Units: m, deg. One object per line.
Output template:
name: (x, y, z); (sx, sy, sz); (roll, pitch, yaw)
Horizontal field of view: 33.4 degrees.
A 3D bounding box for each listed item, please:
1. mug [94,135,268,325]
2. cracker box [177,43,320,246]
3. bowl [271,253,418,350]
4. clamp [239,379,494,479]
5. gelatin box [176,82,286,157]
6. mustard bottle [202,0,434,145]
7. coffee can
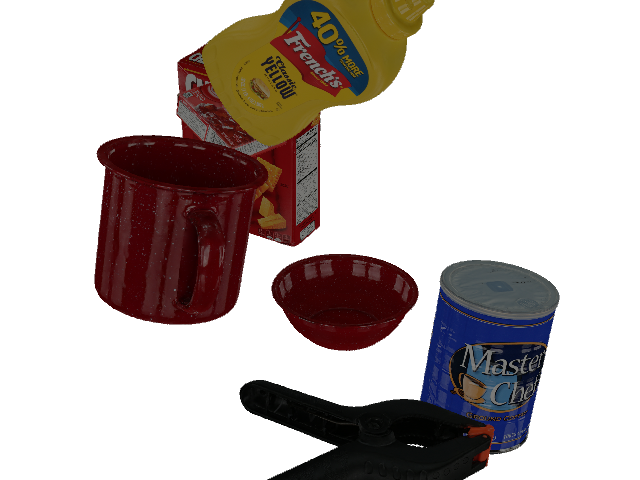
mug: (-0.075, -0.001, 0.579); (0.093, 0.081, 0.117); (0, 22, -26)
cracker box: (-0.086, -0.113, 1.291); (0.164, 0.214, 0.072); (19, 39, 25)
bowl: (0.026, 0.075, 1.183); (0.162, 0.055, 0.162); (1, 28, -1)
clamp: (0.027, 0.138, 0.686); (0.171, 0.039, 0.120); (4, 35, 1)
gelatin box: (-0.085, -0.117, 1.026); (0.073, 0.030, 0.089); (-25, 59, -34)
mustard bottle: (0.004, -0.140, 0.773); (0.192, 0.096, 0.058); (-20, 20, 42)
coffee can: (0.146, 0.102, 0.944); (0.103, 0.140, 0.103); (6, 23, -3)
